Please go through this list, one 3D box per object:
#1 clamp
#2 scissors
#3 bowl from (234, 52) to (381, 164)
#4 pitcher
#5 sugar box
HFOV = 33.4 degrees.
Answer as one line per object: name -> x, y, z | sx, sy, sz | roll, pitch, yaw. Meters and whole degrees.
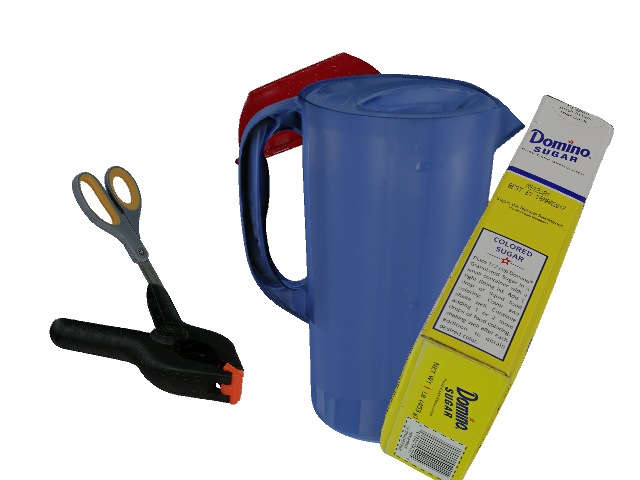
clamp -> -0.124, 0.083, 0.886 | 0.172, 0.039, 0.120 | 21, 34, 24
scissors -> -0.199, -0.002, 1.189 | 0.016, 0.201, 0.096 | -26, 20, 35
bowl -> -0.010, -0.122, 0.935 | 0.162, 0.055, 0.162 | -22, 10, 4
pitcher -> 0.038, 0.011, 0.734 | 0.149, 0.243, 0.144 | 17, 25, 37
sugar box -> 0.086, 0.019, 0.502 | 0.048, 0.093, 0.176 | 26, 50, 11
